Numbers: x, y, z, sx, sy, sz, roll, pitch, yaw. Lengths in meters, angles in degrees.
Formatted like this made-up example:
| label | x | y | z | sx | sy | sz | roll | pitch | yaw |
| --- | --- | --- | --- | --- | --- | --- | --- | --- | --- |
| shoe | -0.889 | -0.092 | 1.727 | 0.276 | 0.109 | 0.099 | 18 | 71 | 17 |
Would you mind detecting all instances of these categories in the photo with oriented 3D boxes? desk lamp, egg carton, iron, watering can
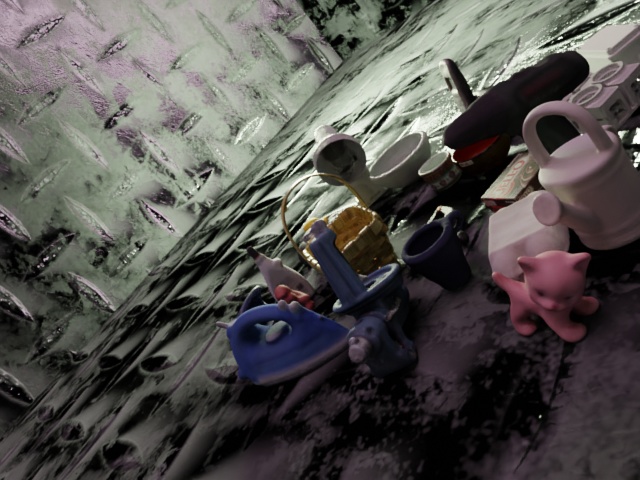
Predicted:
| label | x | y | z | sx | sy | sz | roll | pitch | yaw |
| --- | --- | --- | --- | --- | --- | --- | --- | --- | --- |
| desk lamp | 0.067 | -0.179 | 1.382 | 0.118 | 0.214 | 0.203 | -39 | 19 | 11 |
| egg carton | 0.285 | -0.001 | 0.779 | 0.107 | 0.069 | 0.150 | -31 | 22 | 32 |
| iron | -0.070 | 0.163 | 1.024 | 0.257 | 0.142 | 0.119 | -28 | 24 | 37 |
| watering can | 0.318 | -0.083 | 0.694 | 0.100 | 0.194 | 0.173 | -26 | 25 | 40 |

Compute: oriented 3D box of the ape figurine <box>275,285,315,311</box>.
| label | x | y | z | sx | sy | sz | roll | pitch | yaw |
| --- | --- | --- | --- | --- | --- | --- | --- | --- | --- |
| ape figurine | -0.057 | 0.129 | 1.149 | 0.077 | 0.092 | 0.076 | -36 | 20 | 20 |

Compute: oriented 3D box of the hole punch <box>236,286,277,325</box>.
| label | x | y | z | sx | sy | sz | roll | pitch | yaw |
| --- | --- | --- | --- | --- | --- | --- | --- | --- | --- |
| hole punch | -0.155 | 0.170 | 1.258 | 0.101 | 0.091 | 0.109 | -27 | 24 | 39 |

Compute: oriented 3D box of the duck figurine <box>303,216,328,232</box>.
| label | x | y | z | sx | sy | sz | roll | pitch | yaw |
| --- | --- | --- | --- | --- | --- | --- | --- | --- | --- |
| duck figurine | -0.005 | -0.011 | 1.359 | 0.104 | 0.086 | 0.077 | -42 | 19 | 3 |

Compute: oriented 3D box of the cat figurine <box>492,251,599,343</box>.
| label | x | y | z | sx | sy | sz | roll | pitch | yaw |
| --- | --- | --- | --- | --- | --- | --- | --- | --- | --- |
| cat figurine | 0.253 | 0.053 | 0.649 | 0.067 | 0.118 | 0.127 | -51 | 20 | -23 |

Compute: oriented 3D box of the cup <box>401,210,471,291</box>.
| label | x | y | z | sx | sy | sz | roll | pitch | yaw |
| --- | --- | --- | --- | --- | --- | --- | --- | --- | --- |
| cup | 0.194 | 0.021 | 0.874 | 0.118 | 0.095 | 0.091 | -47 | 19 | -12 |

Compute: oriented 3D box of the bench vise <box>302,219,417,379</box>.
| label | x | y | z | sx | sy | sz | roll | pitch | yaw |
| --- | --- | --- | --- | --- | --- | --- | --- | --- | --- |
| bench vise | 0.061 | 0.074 | 0.828 | 0.121 | 0.220 | 0.207 | -39 | 19 | 10 |

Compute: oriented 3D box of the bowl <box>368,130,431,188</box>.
| label | x | y | z | sx | sy | sz | roll | pitch | yaw |
| --- | --- | --- | --- | --- | --- | --- | --- | --- | --- |
| bowl | 0.196 | -0.172 | 1.324 | 0.167 | 0.075 | 0.167 | -37 | 19 | 16 |

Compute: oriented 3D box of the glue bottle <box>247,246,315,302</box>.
| label | x | y | z | sx | sy | sz | roll | pitch | yaw |
| --- | --- | --- | --- | --- | --- | --- | --- | --- | --- |
| glue bottle | -0.092 | 0.075 | 1.209 | 0.078 | 0.173 | 0.037 | -44 | 19 | -4 |

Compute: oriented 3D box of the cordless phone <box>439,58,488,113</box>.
| label | x | y | z | sx | sy | sz | roll | pitch | yaw |
| --- | --- | --- | --- | --- | --- | --- | --- | --- | --- |
| cordless phone | 0.313 | -0.291 | 1.175 | 0.094 | 0.185 | 0.147 | -43 | 19 | -1 |

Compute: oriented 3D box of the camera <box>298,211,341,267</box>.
| label | x | y | z | sx | sy | sz | roll | pitch | yaw |
| --- | --- | --- | --- | --- | --- | --- | --- | --- | --- |
| camera | 0.012 | 0.005 | 1.269 | 0.143 | 0.101 | 0.136 | -52 | 21 | -27 |

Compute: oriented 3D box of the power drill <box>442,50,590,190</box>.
| label | x | y | z | sx | sy | sz | roll | pitch | yaw |
| --- | --- | --- | --- | --- | --- | --- | --- | --- | --- |
| power drill | 0.313 | -0.150 | 0.828 | 0.230 | 0.209 | 0.075 | -44 | 19 | -3 |
